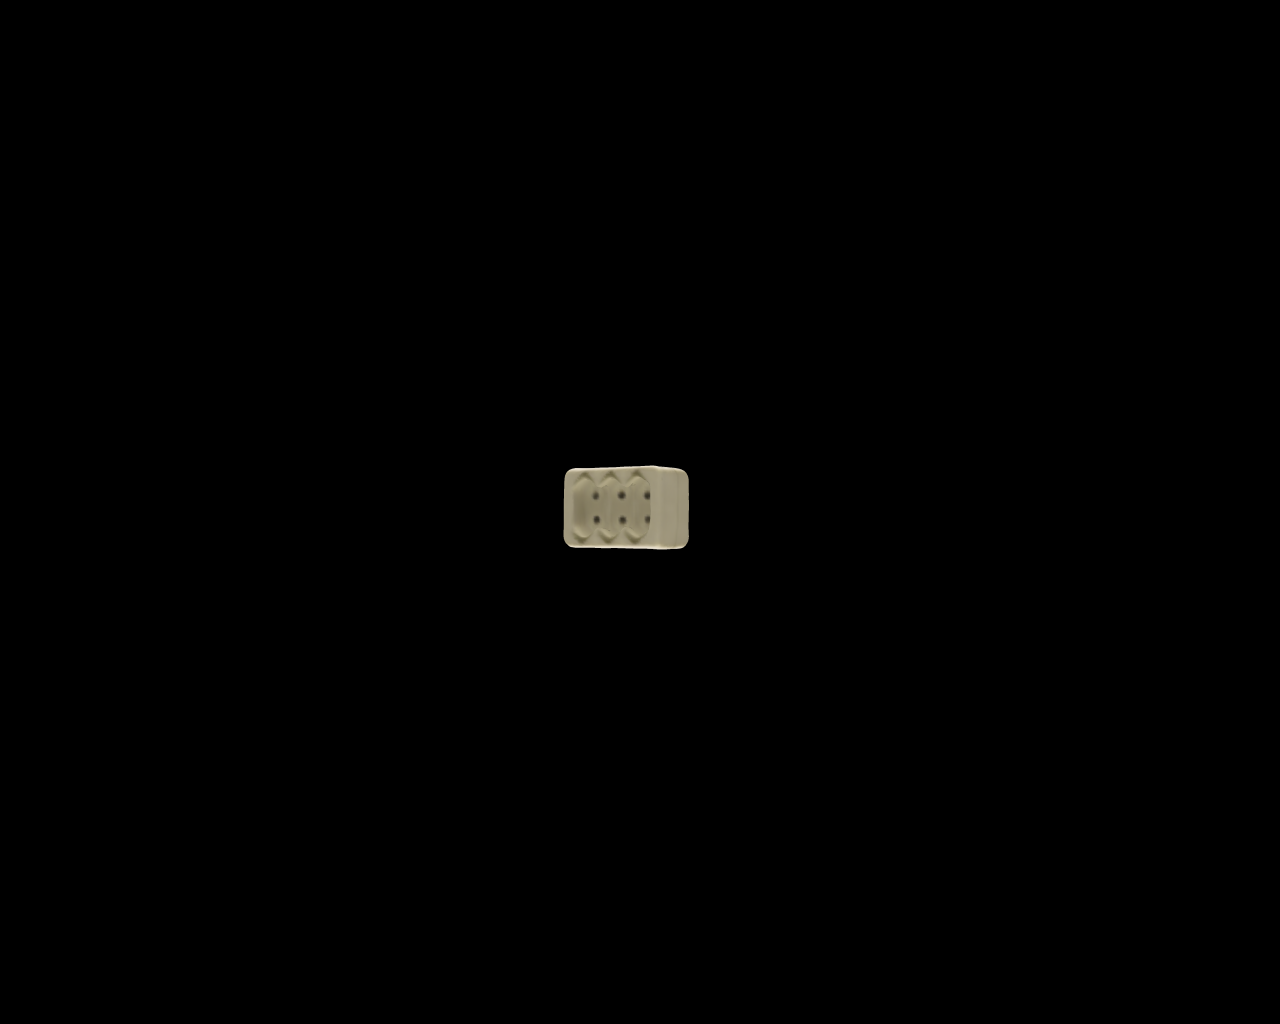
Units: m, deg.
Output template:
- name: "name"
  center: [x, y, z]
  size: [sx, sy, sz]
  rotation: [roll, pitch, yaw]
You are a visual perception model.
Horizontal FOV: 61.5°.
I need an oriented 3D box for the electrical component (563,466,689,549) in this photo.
- name: "electrical component"
  center: [0.001, -0.003, 0.650]
  size: [0.066, 0.047, 0.077]
  rotation: [0, 0, 28]
